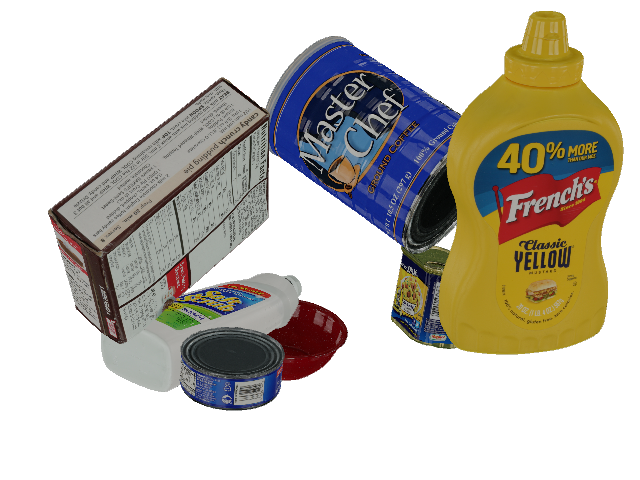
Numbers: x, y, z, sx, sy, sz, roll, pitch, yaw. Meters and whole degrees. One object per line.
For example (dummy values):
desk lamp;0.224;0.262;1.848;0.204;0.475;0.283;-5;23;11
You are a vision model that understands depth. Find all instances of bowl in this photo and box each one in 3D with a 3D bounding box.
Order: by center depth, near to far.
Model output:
bowl;-0.048;0.132;1.363;0.162;0.055;0.162;5;23;-2

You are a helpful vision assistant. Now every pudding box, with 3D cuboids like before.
pudding box;-0.074;-0.013;0.523;0.039;0.113;0.090;36;-28;19

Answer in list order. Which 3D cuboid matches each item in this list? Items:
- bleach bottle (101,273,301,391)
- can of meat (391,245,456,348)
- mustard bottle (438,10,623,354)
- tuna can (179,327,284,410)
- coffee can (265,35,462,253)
bleach bottle;-0.112;0.083;1.156;0.103;0.068;0.250;18;25;31
can of meat;0.116;0.057;1.119;0.057;0.084;0.102;5;14;-18
mustard bottle;0.118;-0.031;0.593;0.096;0.192;0.058;-4;26;-8
tuna can;-0.073;0.105;0.882;0.086;0.034;0.086;5;22;-2
coffee can;0.042;-0.071;0.780;0.140;0.103;0.102;37;17;23
